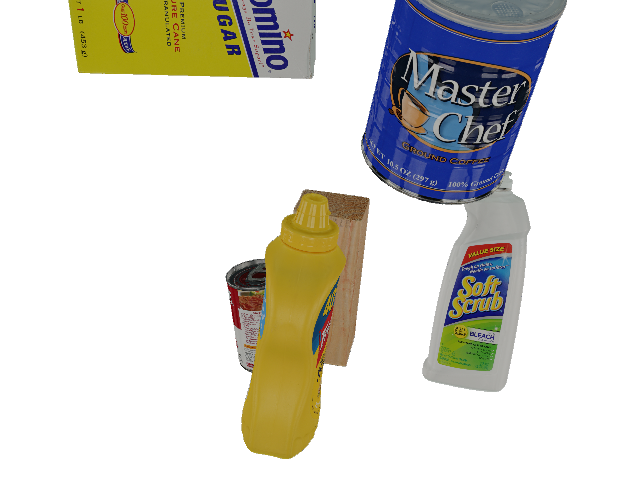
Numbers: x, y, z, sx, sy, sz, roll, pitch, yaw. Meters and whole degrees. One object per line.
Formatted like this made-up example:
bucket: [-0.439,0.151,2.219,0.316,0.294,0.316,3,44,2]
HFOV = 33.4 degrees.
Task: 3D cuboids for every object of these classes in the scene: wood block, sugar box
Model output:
wood block: [0.006,0.048,1.399,0.090,0.206,0.090,8,23,6]
sugar box: [-0.092,-0.168,0.778,0.176,0.093,0.048,3,35,5]

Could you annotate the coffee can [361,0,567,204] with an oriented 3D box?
coffee can: [0.089,-0.109,0.695,0.102,0.140,0.103,7,42,-6]

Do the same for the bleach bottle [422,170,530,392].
bleach bottle: [0.181,0.043,1.223,0.103,0.251,0.068,9,15,15]

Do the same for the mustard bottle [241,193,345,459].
mustard bottle: [-0.018,0.056,0.779,0.058,0.192,0.096,12,24,6]

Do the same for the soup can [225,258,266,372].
soup can: [-0.058,0.079,1.109,0.068,0.102,0.068,-5,25,2]
